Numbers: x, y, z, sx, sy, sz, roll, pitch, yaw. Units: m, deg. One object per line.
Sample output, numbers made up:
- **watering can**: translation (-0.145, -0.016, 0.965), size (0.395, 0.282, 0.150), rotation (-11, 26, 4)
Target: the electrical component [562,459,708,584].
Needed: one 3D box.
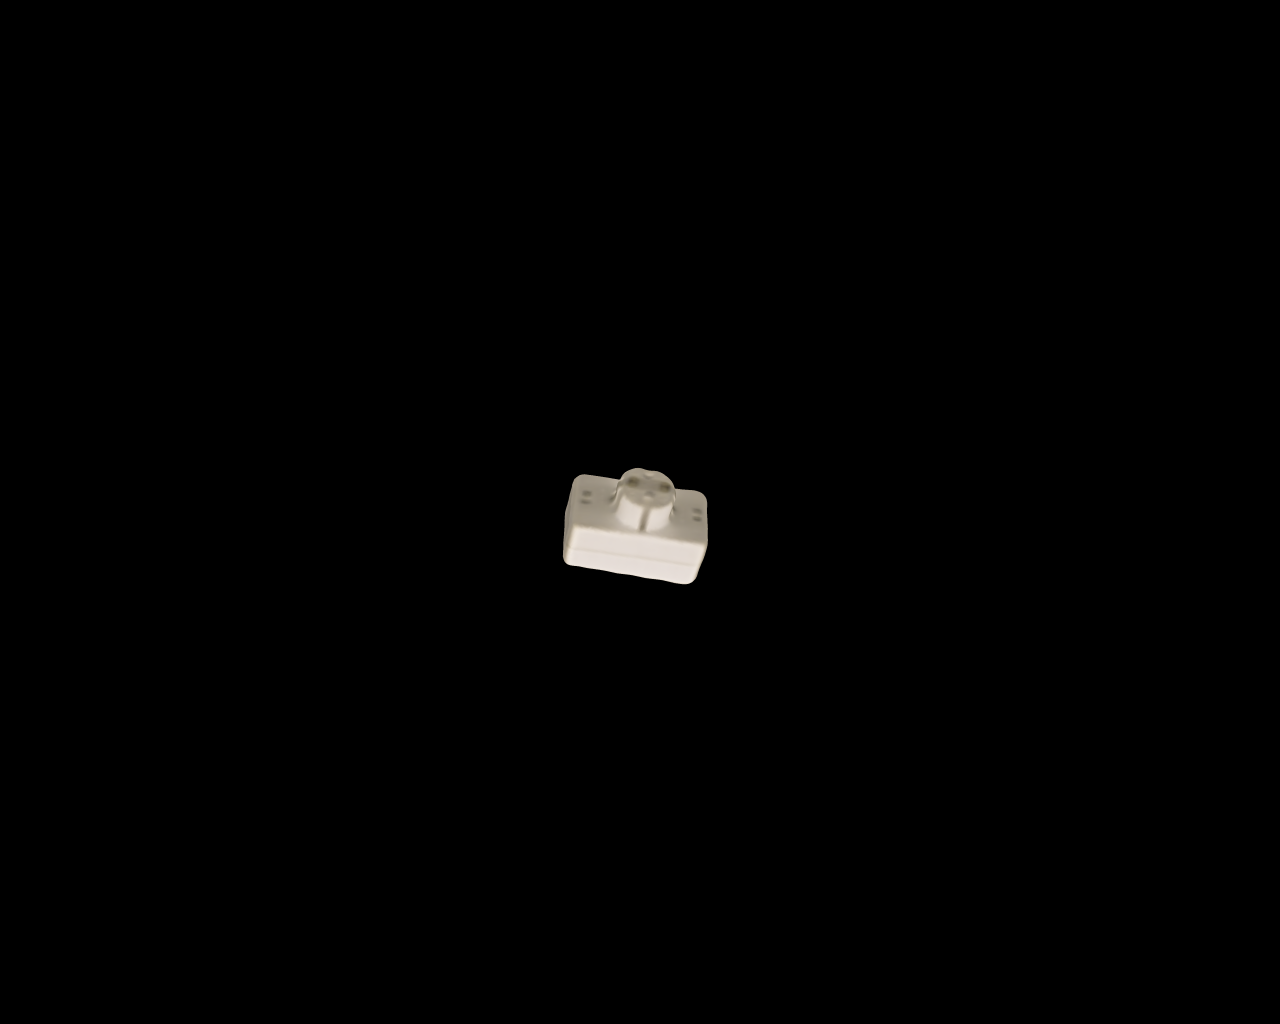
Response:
- **electrical component**: translation (0.001, -0.003, 0.650), size (0.083, 0.047, 0.075), rotation (9, -46, -8)
